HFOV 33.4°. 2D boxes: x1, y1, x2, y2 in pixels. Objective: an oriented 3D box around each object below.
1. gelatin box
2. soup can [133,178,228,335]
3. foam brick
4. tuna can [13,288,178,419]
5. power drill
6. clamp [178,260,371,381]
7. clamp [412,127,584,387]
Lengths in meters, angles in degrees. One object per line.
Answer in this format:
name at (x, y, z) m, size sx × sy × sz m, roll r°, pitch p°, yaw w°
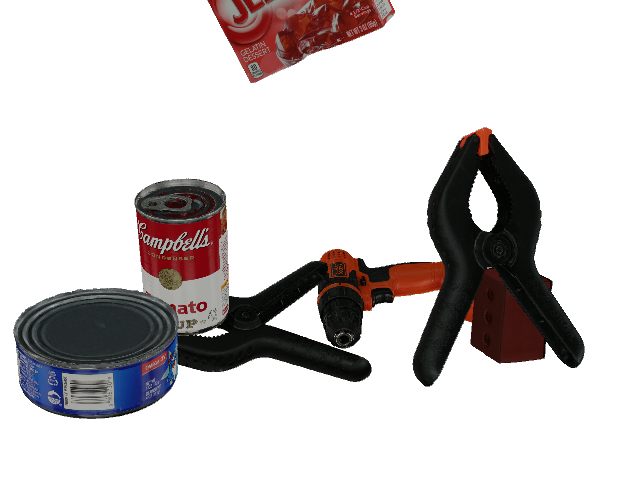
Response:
gelatin box at (-0.016, -0.135, 0.573) m, size 0.089 × 0.073 × 0.030 m, roll -18°, pitch 21°, yaw 28°
soup can at (-0.105, 0.013, 0.816) m, size 0.068 × 0.102 × 0.068 m, roll 0°, pitch 30°, yaw 0°
foam brick at (0.175, 0.067, 0.984) m, size 0.051 × 0.078 × 0.053 m, roll -6°, pitch 18°, yaw -24°
tuna can at (-0.118, 0.059, 0.570) m, size 0.086 × 0.034 × 0.086 m, roll 2°, pitch 24°, yaw -1°
power drill at (0.089, 0.062, 1.223) m, size 0.187 × 0.057 × 0.184 m, roll -1°, pitch 28°, yaw -2°
clamp at (-0.062, 0.087, 0.995) m, size 0.209 × 0.036 × 0.165 m, roll -10°, pitch 37°, yaw -20°
clamp at (0.103, 0.015, 0.706) m, size 0.120 × 0.171 × 0.039 m, roll -14°, pitch -3°, yaw -22°
